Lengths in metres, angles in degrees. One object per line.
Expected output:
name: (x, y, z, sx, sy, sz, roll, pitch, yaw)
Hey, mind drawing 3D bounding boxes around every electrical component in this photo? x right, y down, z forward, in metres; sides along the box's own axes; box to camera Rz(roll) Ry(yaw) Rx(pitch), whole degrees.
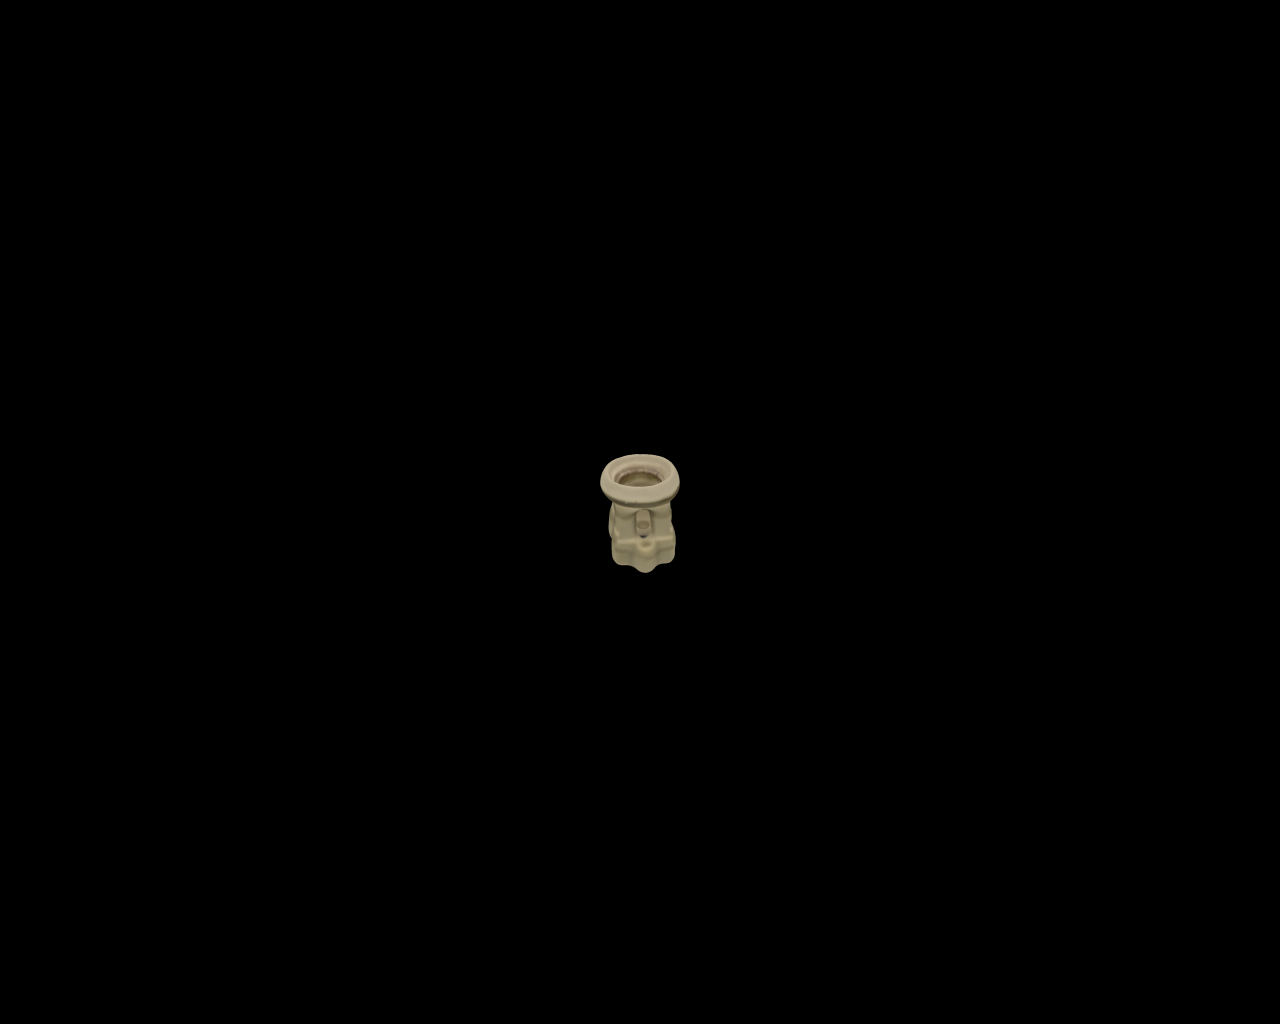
electrical component: (0.001, -0.003, 0.650, 0.048, 0.055, 0.066, -3, 34, -5)
